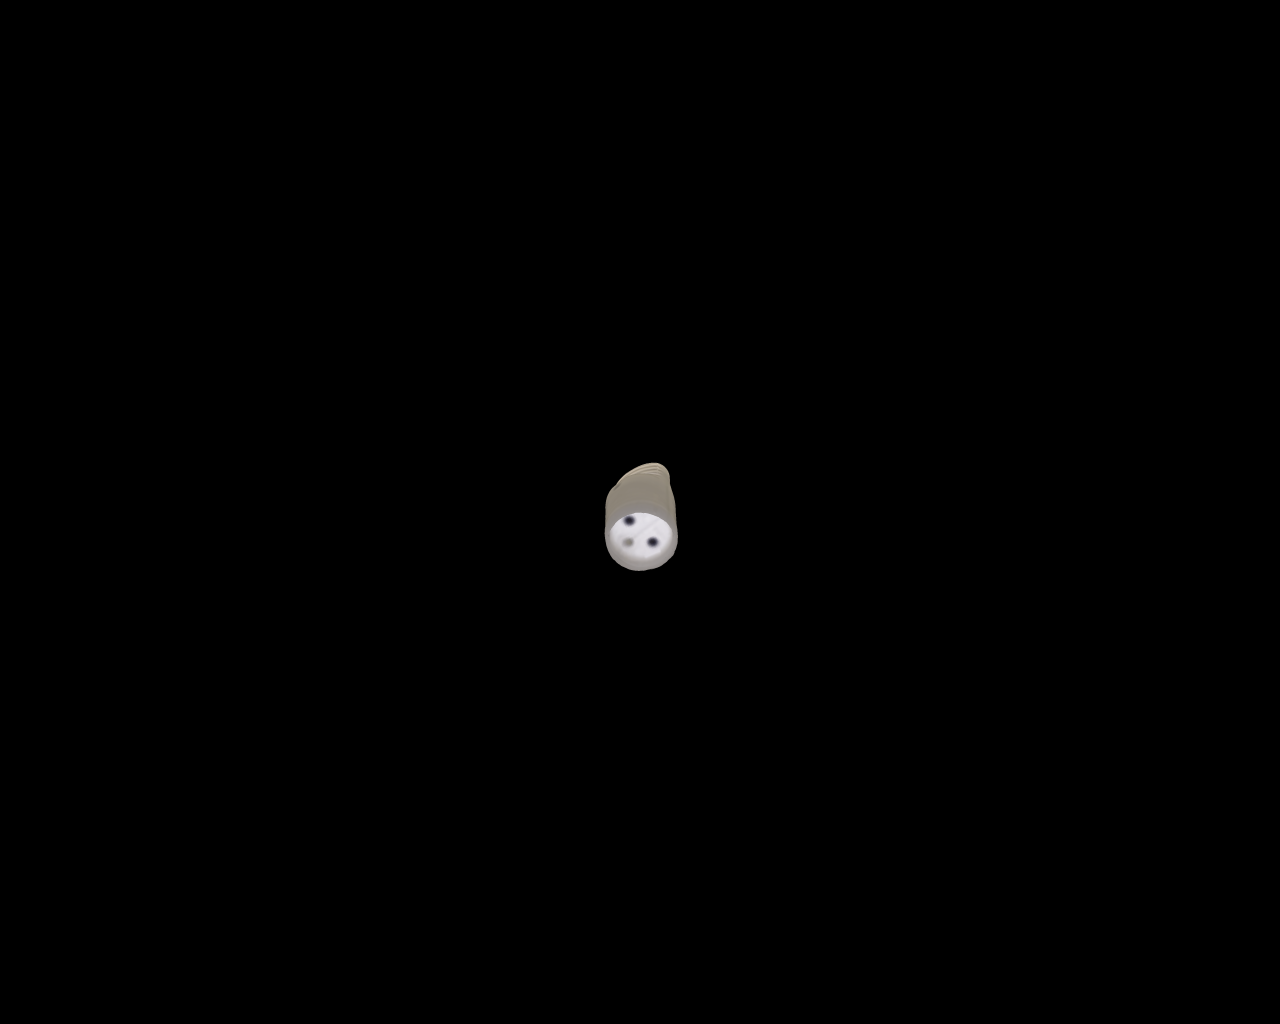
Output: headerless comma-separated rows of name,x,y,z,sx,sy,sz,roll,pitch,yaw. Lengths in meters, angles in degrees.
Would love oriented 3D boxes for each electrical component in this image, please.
electrical component,0.001,-0.003,0.650,0.043,0.043,0.081,0,30,0
